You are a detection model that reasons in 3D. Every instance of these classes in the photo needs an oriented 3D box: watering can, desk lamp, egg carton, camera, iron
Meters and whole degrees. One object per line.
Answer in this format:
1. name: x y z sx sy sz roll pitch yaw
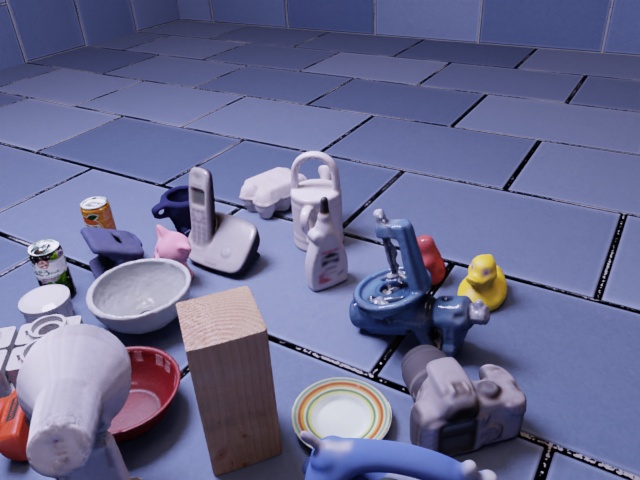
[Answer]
1. watering can: -0.008 -0.085 1.113 0.101 0.194 0.172 -6 32 -4
2. desk lamp: -0.250 0.224 0.612 0.118 0.214 0.202 -13 33 -15
3. egg carton: -0.100 -0.108 1.278 0.151 0.069 0.107 -28 40 -35
4. camera: 0.171 0.190 0.739 0.143 0.101 0.136 -10 32 -11
5. iron: 0.096 0.260 0.592 0.258 0.141 0.118 3 32 10

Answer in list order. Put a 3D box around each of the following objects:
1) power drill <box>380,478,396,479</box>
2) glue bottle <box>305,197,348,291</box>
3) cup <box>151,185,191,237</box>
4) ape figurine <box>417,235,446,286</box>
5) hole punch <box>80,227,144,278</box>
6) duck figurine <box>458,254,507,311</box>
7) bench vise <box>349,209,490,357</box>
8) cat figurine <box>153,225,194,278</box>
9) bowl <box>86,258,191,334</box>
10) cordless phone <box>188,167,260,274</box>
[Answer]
1. power drill: 0.004 0.310 0.455 0.075 0.209 0.230 21 39 34
2. glue bottle: 0.009 0.004 0.987 0.078 0.173 0.037 -21 36 -26
3. cup: -0.283 -0.049 1.173 0.118 0.095 0.091 -29 40 -35
4. ape figurine: 0.183 0.031 1.004 0.075 0.092 0.078 19 38 32
5. hole punch: -0.388 0.015 1.082 0.101 0.091 0.108 -21 36 -27
6. duck figurine: 0.272 0.062 0.951 0.077 0.086 0.105 24 41 37
7. bench vise: 0.143 0.058 0.842 0.207 0.220 0.121 3 32 10
8. cat figurine: -0.273 0.017 1.044 0.067 0.118 0.127 -18 35 -23
9. bowl: -0.291 0.103 0.945 0.167 0.075 0.167 -2 32 2
10. cordless phone: -0.186 -0.037 1.059 0.147 0.185 0.094 14 36 26
